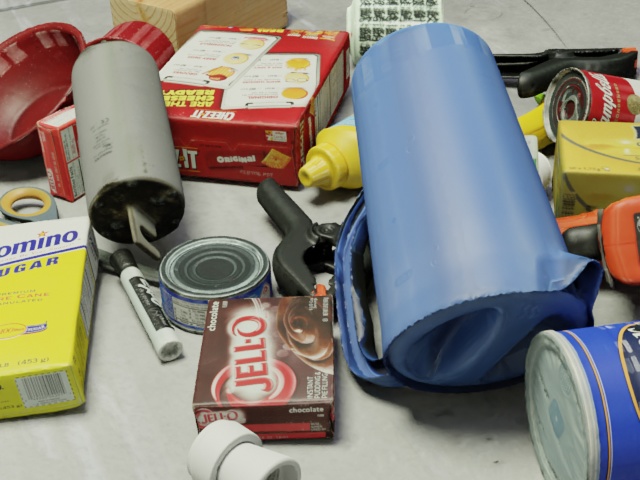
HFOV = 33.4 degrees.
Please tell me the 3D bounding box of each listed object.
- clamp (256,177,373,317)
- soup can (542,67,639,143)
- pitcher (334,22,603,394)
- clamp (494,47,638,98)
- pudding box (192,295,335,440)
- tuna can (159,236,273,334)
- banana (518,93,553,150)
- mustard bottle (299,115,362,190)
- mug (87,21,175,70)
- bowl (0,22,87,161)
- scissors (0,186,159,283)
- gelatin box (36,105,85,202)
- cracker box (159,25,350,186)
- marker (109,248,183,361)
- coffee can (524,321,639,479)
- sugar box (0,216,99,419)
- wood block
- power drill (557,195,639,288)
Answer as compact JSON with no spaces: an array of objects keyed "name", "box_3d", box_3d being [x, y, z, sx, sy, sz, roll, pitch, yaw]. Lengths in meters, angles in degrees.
[{"name":"clamp","box_3d":[-0.006,0.001,0.846,0.120,0.039,0.171,4,33,11]},{"name":"soup can","box_3d":[0.262,-0.114,0.961,0.102,0.069,0.068,6,29,-22]},{"name":"pitcher","box_3d":[0.082,-0.023,0.730,0.149,0.145,0.243,-5,56,-6]},{"name":"clamp","box_3d":[0.235,-0.179,1.102,0.209,0.036,0.165,-11,21,-29]},{"name":"pudding box","box_3d":[-0.035,0.085,0.718,0.090,0.039,0.113,-2,32,2]},{"name":"tuna can","box_3d":[-0.078,0.032,0.806,0.086,0.034,0.086,-1,33,1]},{"name":"banana","box_3d":[0.181,-0.097,0.996,0.197,0.037,0.070,-29,16,-39]},{"name":"mustard bottle","box_3d":[0.054,-0.092,0.966,0.191,0.058,0.096,-30,27,-36]},{"name":"mug","box_3d":[-0.203,-0.167,1.086,0.117,0.093,0.081,-31,19,23]},{"name":"bowl","box_3d":[-0.275,-0.130,1.014,0.162,0.055,0.162,-16,49,20]},{"name":"scissors","box_3d":[-0.207,-0.007,0.888,0.202,0.016,0.096,7,39,14]},{"name":"gelatin box","box_3d":[-0.210,-0.087,0.962,0.030,0.073,0.089,18,39,29]},{"name":"cracker box","box_3d":[-0.072,-0.135,1.033,0.164,0.072,0.213,5,35,13]},{"name":"marker","box_3d":[-0.131,0.044,0.793,0.020,0.020,0.121,-16,41,-21]},{"name":"coffee can","box_3d":[0.204,0.096,0.628,0.140,0.103,0.103,-6,33,-7]},{"name":"sugar box","box_3d":[-0.212,0.051,0.765,0.093,0.048,0.176,-8,38,-3]},{"name":"wood block","box_3d":[-0.130,-0.257,1.205,0.090,0.091,0.205,18,37,27]},{"name":"power drill","box_3d":[0.254,-0.005,0.748,0.184,0.057,0.187,-10,-3,6]}]
